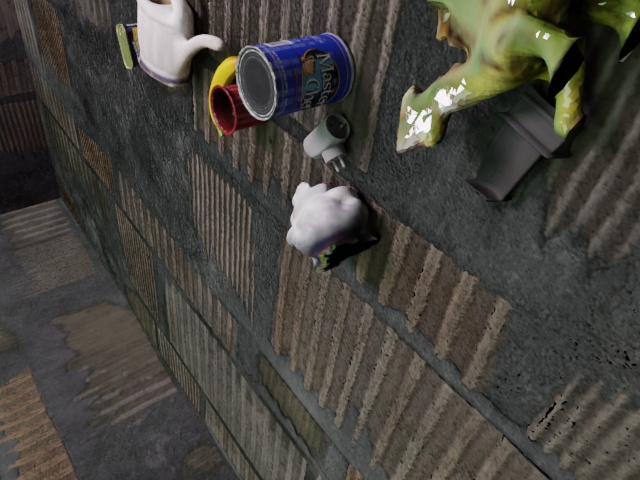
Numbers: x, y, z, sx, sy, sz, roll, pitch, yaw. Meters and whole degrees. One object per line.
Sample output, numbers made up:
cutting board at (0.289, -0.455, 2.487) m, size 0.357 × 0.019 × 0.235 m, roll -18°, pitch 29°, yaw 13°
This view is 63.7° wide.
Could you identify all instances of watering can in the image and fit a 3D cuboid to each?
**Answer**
watering can at (-0.299, -0.411, 1.059) m, size 0.353 × 0.105 × 0.219 m, roll 51°, pitch 145°, yaw 26°

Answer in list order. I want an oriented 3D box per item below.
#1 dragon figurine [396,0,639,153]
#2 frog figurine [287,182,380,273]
dragon figurine at (0.182, -0.248, 0.475) m, size 0.247 × 0.122 × 0.402 m, roll 47°, pitch 126°, yaw 38°
frog figurine at (0.003, -0.042, 0.837) m, size 0.136 × 0.122 × 0.162 m, roll -39°, pitch 63°, yaw 22°
